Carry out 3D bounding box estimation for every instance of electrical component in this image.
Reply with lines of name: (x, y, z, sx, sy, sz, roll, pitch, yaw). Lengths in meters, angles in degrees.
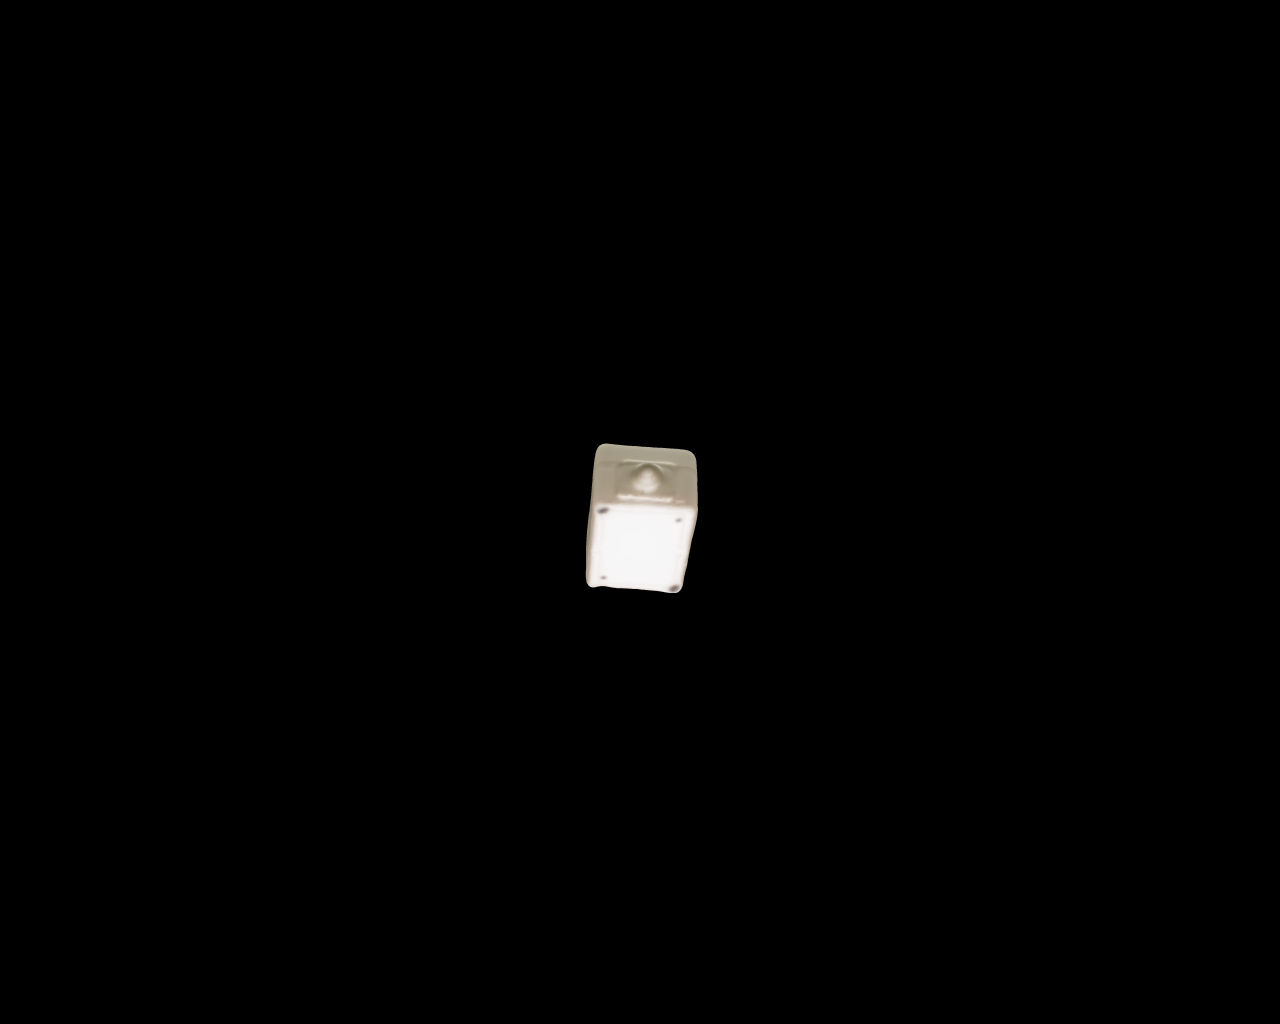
electrical component: (0.001, -0.003, 0.650, 0.062, 0.061, 0.096, 4, -43, -4)
